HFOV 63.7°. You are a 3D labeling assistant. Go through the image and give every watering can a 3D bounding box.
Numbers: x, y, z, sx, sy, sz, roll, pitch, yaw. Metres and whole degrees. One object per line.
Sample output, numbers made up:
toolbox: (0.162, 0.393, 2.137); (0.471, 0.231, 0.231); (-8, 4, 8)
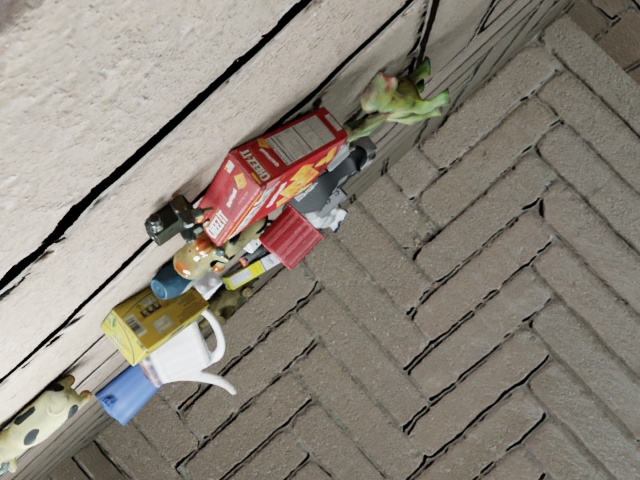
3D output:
watering can: (-0.354, 0.324, 1.378); (0.225, 0.341, 0.105); (-20, -152, -14)

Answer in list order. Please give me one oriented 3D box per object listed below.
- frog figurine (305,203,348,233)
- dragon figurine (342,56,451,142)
frog figurine: (0.006, -0.094, 1.873); (0.159, 0.125, 0.135); (6, 155, -34)
dragon figurine: (0.134, -0.268, 1.101); (0.243, 0.123, 0.407); (-25, 174, -3)
